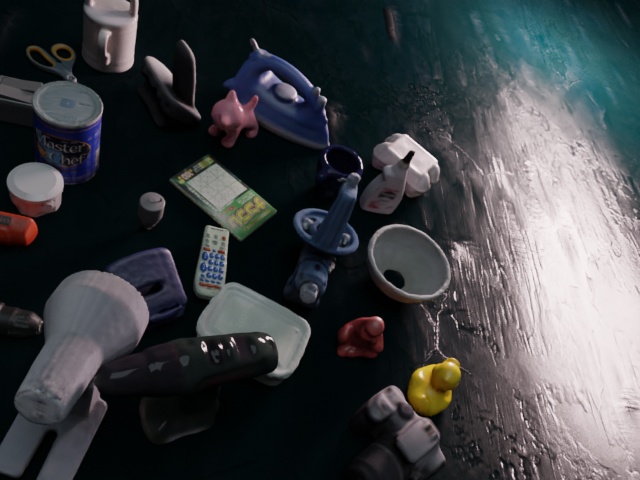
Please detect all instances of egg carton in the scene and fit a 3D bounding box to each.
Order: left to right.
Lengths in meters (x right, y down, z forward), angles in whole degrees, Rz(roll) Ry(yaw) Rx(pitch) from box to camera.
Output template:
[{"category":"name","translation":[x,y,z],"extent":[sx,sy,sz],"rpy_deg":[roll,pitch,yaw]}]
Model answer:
[{"category":"egg carton","translation":[0.190,-0.166,1.264],"extent":[0.150,0.069,0.107],"rpy_deg":[41,49,9]}]

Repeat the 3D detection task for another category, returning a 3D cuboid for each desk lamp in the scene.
[{"category":"desk lamp","translation":[-0.300,0.168,0.692],"extent":[0.118,0.213,0.203],"rpy_deg":[21,49,-8]}]

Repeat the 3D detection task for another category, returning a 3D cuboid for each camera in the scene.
[{"category":"camera","translation":[0.099,0.306,0.844],"extent":[0.137,0.100,0.143],"rpy_deg":[-25,68,-36]}]

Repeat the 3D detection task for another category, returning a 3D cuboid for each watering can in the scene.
[{"category":"watering can","translation":[-0.409,-0.438,1.115],"extent":[0.101,0.194,0.172],"rpy_deg":[-9,59,-29]}]

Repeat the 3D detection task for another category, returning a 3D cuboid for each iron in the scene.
[{"category":"iron","translation":[-0.067,-0.307,1.206],"extent":[0.258,0.141,0.119],"rpy_deg":[33,49,2]}]

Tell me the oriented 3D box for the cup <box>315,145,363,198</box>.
[{"category":"cup","translation":[0.021,-0.122,1.137],"extent":[0.091,0.095,0.118],"rpy_deg":[43,50,11]}]

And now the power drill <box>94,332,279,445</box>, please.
[{"category":"power drill","translation":[-0.173,0.189,0.738],"extent":[0.230,0.208,0.075],"rpy_deg":[-11,60,-31]}]

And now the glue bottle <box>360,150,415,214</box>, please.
[{"category":"glue bottle","translation":[0.144,-0.118,1.138],"extent":[0.078,0.173,0.037],"rpy_deg":[6,53,-20]}]

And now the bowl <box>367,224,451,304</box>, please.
[{"category":"bowl","translation":[0.155,0.057,1.076],"extent":[0.168,0.074,0.167],"rpy_deg":[12,51,-16]}]

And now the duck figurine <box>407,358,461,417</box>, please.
[{"category":"duck figurine","translation":[0.197,0.238,0.950],"extent":[0.077,0.086,0.105],"rpy_deg":[41,49,9]}]

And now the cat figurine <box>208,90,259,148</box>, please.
[{"category":"cat figurine","translation":[-0.168,-0.247,1.131],"extent":[0.067,0.117,0.128],"rpy_deg":[43,50,11]}]

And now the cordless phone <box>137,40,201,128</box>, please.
[{"category":"cordless phone","translation":[-0.278,-0.320,1.091],"extent":[0.094,0.185,0.147],"rpy_deg":[-24,67,-36]}]

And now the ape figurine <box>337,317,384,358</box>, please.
[{"category":"ape figurine","translation":[0.076,0.157,0.952],"extent":[0.077,0.092,0.076],"rpy_deg":[38,49,7]}]

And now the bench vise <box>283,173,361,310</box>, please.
[{"category":"bench vise","translation":[0.020,0.005,0.957],"extent":[0.122,0.219,0.207],"rpy_deg":[7,53,-19]}]

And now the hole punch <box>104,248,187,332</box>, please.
[{"category":"hole punch","translation":[-0.259,0.077,0.861],"extent":[0.109,0.091,0.101],"rpy_deg":[-21,66,-35]}]
